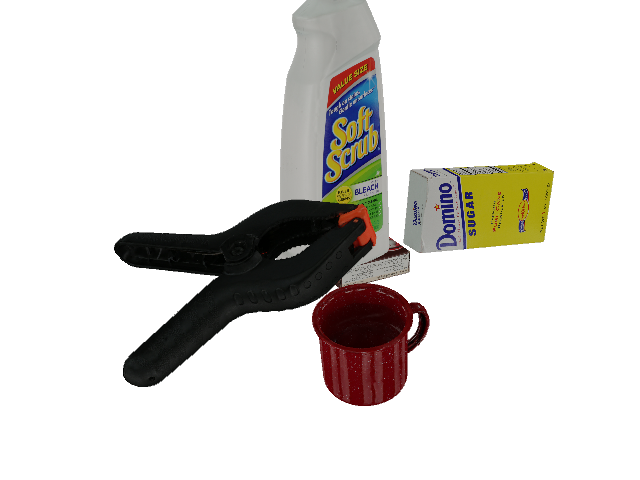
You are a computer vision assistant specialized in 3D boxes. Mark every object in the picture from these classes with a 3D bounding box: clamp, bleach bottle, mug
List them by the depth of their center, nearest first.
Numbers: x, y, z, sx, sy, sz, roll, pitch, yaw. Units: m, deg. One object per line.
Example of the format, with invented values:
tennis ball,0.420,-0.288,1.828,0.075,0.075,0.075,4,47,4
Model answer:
clamp,-0.050,0.026,0.647,0.171,0.120,0.039,-15,-39,12
bleach bottle,0.006,-0.101,0.898,0.102,0.251,0.068,-18,26,-32
mug,0.051,0.096,1.008,0.117,0.081,0.093,-23,42,-21

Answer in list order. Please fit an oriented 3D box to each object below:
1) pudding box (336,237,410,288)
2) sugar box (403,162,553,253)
pudding box,0.056,0.025,1.491,0.113,0.039,0.090,-15,27,-23
sugar box,0.186,-0.039,1.254,0.176,0.093,0.048,-6,21,-26
